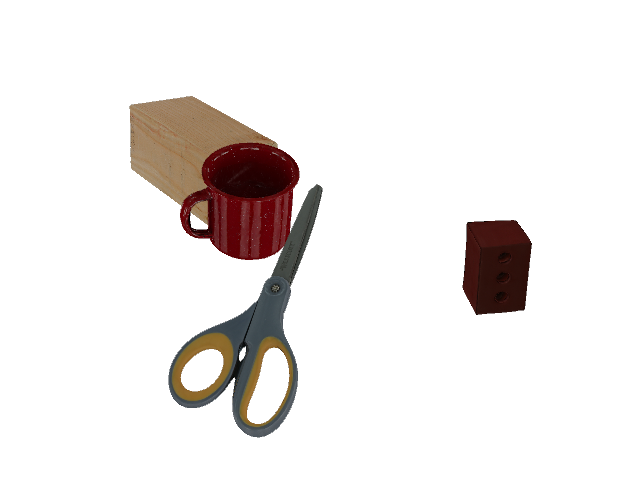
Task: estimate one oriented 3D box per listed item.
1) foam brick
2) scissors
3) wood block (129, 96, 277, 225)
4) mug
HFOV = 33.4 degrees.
[{"bbox_3d":[0.173,0.025,1.054,0.053,0.078,0.051,-5,28,-7],"label":"foam brick"},{"bbox_3d":[-0.051,0.043,0.743,0.096,0.201,0.016,-1,-35,6],"label":"scissors"},{"bbox_3d":[-0.143,-0.099,1.273,0.090,0.090,0.206,-13,28,-32],"label":"wood block"},{"bbox_3d":[-0.079,-0.032,1.030,0.117,0.081,0.093,-17,45,-24],"label":"mug"}]
